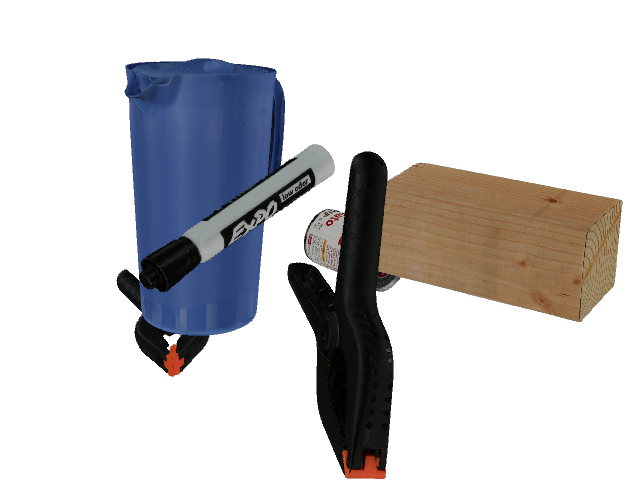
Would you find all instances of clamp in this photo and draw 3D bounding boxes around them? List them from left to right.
[{"bbox_3d":[-0.149,0.076,1.145,0.120,0.039,0.171,-16,39,-8],"label":"clamp"},{"bbox_3d":[0.021,0.055,0.725,0.036,0.210,0.165,4,-39,-18],"label":"clamp"}]

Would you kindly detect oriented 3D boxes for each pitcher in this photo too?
[{"bbox_3d":[-0.102,-0.044,0.980,0.149,0.243,0.145,0,14,-8],"label":"pitcher"}]

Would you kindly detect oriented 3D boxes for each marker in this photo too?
[{"bbox_3d":[-0.039,-0.012,0.516,0.120,0.020,0.020,-37,22,-33],"label":"marker"}]

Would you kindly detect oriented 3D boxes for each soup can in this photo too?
[{"bbox_3d":[0.040,0.010,1.208,0.102,0.068,0.068,23,15,39],"label":"soup can"}]

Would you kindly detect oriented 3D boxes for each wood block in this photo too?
[{"bbox_3d":[0.163,-0.004,0.996,0.206,0.090,0.090,14,27,31],"label":"wood block"}]
